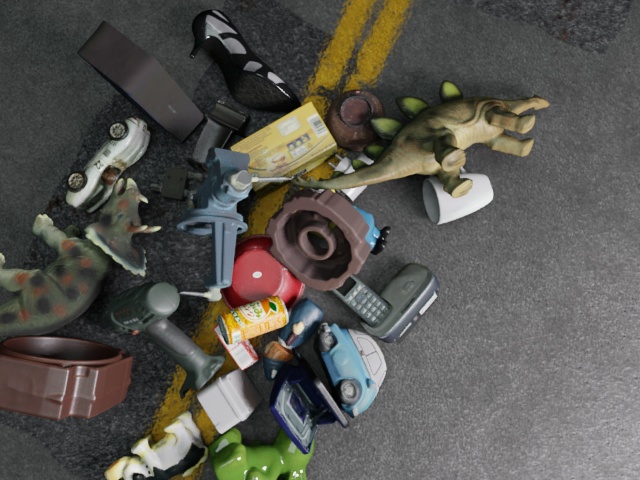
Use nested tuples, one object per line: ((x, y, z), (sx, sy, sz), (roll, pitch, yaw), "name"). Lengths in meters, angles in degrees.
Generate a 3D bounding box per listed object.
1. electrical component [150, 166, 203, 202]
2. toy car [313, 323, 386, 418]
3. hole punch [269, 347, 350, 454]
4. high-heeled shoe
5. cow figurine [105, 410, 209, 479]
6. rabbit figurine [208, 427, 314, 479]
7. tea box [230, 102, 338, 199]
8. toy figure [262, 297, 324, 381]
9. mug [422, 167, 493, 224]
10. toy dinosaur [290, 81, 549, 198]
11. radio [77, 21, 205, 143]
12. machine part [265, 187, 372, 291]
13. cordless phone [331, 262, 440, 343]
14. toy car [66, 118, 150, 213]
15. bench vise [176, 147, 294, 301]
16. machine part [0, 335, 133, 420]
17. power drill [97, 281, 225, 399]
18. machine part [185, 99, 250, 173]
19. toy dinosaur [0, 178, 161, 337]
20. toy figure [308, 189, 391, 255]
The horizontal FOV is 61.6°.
((-0.268, -0.106, 0.999), (0.094, 0.021, 0.063), (9, 83, 5), "electrical component")
((0.056, 0.209, 0.905), (0.103, 0.109, 0.161), (-18, 74, -11), "toy car")
((-0.024, 0.262, 0.865), (0.092, 0.116, 0.142), (-36, 104, -5), "hole punch")
((-0.133, -0.339, 1.014), (0.249, 0.086, 0.145), (27, 53, -11), "high-heeled shoe")
((-0.277, 0.377, 0.918), (0.167, 0.068, 0.098), (-34, 88, 0), "cow figurine")
((-0.079, 0.370, 0.884), (0.170, 0.121, 0.159), (-25, 86, -15), "rabbit figurine")
((-0.063, -0.160, 0.971), (0.170, 0.068, 0.098), (-28, 82, 0), "tea box")
((-0.053, 0.173, 0.931), (0.058, 0.064, 0.154), (36, 88, 32), "toy figure")
((0.241, -0.088, 0.946), (0.107, 0.080, 0.109), (-11, 70, -7), "mug")
((0.186, -0.162, 0.902), (0.471, 0.104, 0.199), (-25, 47, -15), "toy dinosaur")
((-0.299, -0.262, 0.920), (0.131, 0.229, 0.073), (39, 86, 12), "radio")
((-0.002, -0.003, 0.889), (0.179, 0.179, 0.056), (30, 41, 6), "machine part")
((0.101, 0.077, 0.934), (0.184, 0.088, 0.146), (39, 86, 26), "cordless phone")
((-0.385, -0.138, 0.984), (0.056, 0.073, 0.201), (38, 87, 10), "toy car")
((-0.163, -0.021, 0.890), (0.129, 0.224, 0.240), (10, 75, -41), "bench vise")
((-0.428, 0.215, 0.876), (0.202, 0.201, 0.087), (11, 87, 5), "machine part")
((-0.270, 0.166, 0.911), (0.207, 0.232, 0.086), (52, 45, -3), "power drill")
((-0.192, -0.188, 0.999), (0.084, 0.039, 0.139), (31, 84, 1), "machine part")
((-0.434, 0.073, 0.887), (0.192, 0.131, 0.405), (26, 61, 17), "toy dinosaur")
((0.030, -0.029, 0.943), (0.180, 0.082, 0.089), (29, 118, -1), "toy figure")
